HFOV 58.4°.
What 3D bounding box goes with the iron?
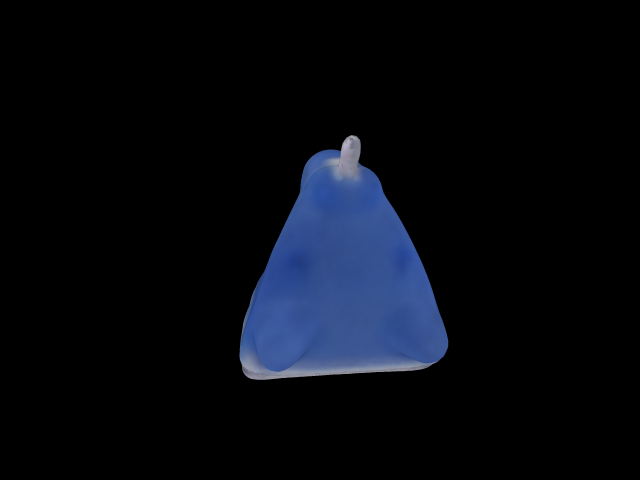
[{"bbox_3d":[0.004,0.001,0.400,0.118,0.141,0.258,-1,9,-7],"label":"iron"}]
